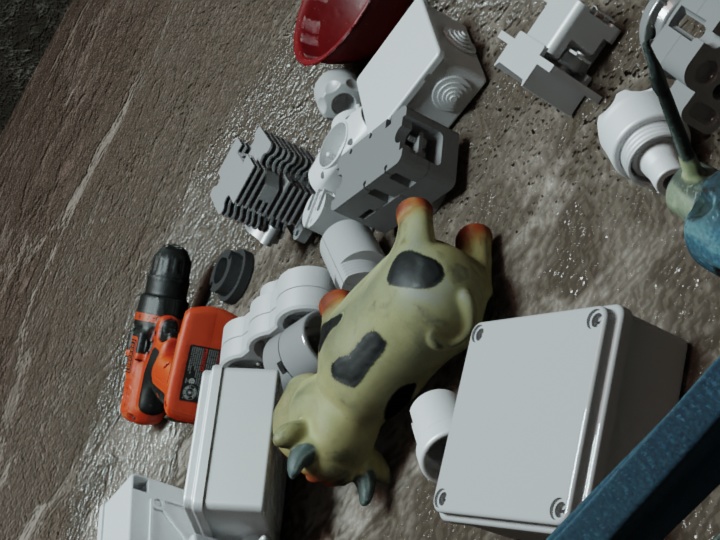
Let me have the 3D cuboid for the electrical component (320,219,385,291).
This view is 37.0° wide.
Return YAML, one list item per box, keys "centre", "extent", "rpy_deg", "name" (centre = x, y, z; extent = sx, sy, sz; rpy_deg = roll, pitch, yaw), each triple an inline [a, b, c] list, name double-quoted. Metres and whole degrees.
- centre: [0.000, 0.000, 0.792]
  extent: [0.043, 0.043, 0.081]
  rpy_deg: [-57, 28, 18]
  name: "electrical component"

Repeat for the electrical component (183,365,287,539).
- centre: [-0.084, 0.140, 0.771]
  extent: [0.108, 0.056, 0.108]
  rpy_deg: [87, -174, -56]
  name: "electrical component"

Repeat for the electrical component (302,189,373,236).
- centre: [-0.017, -0.041, 0.853]
  extent: [0.040, 0.046, 0.040]
  rpy_deg: [-42, 35, 40]
  name: "electrical component"

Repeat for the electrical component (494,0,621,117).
- centre: [0.125, -0.139, 0.673]
  extent: [0.063, 0.042, 0.081]
  rpy_deg: [-57, 29, 15]
  name: "electrical component"

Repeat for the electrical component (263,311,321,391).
- centre: [-0.036, 0.063, 0.800]
  extent: [0.047, 0.055, 0.055]
  rpy_deg: [-39, 38, 38]
  name: "electrical component"

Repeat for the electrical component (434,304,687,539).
- centre: [0.098, 0.079, 0.534]
  extent: [0.109, 0.056, 0.108]
  rpy_deg: [-14, 57, 58]
  name: "electrical component"

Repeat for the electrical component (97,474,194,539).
- centre: [-0.138, 0.221, 0.800]
  extent: [0.056, 0.109, 0.108]
  rpy_deg: [-47, 32, 29]
  name: "electrical component"

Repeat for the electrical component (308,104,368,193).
- centre: [-0.005, -0.105, 0.884]
  extent: [0.077, 0.044, 0.079]
  rpy_deg: [-47, 32, 35]
  name: "electrical component"

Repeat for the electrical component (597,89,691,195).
- centre: [0.152, -0.064, 0.562]
  extent: [0.043, 0.043, 0.062]
  rpy_deg: [-51, 31, 29]
  name: "electrical component"

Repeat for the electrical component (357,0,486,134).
- centre: [0.046, -0.143, 0.815]
  extent: [0.099, 0.048, 0.099]
  rpy_deg: [-50, 31, 30]
  name: "electrical component"

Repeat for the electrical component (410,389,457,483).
- centre: [0.050, 0.096, 0.629]
  extent: [0.040, 0.040, 0.046]
  rpy_deg: [-57, 22, 19]
  name: "electrical component"

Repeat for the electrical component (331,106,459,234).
- centre: [0.028, -0.069, 0.780]
  extent: [0.089, 0.056, 0.050]
  rpy_deg: [-33, 42, 49]
  name: "electrical component"

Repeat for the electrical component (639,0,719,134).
- centre: [0.178, -0.116, 0.541]
  extent: [0.078, 0.058, 0.057]
  rpy_deg: [-57, 31, 20]
  name: "electrical component"

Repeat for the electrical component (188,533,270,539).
- centre: [-0.075, 0.204, 0.723]
  extent: [0.075, 0.083, 0.047]
  rpy_deg: [-52, 30, 26]
  name: "electrical component"

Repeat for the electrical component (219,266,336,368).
- centre: [-0.064, 0.033, 0.873]
  extent: [0.138, 0.052, 0.073]
  rpy_deg: [-39, 38, 42]
  name: "electrical component"

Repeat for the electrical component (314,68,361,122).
- centre: [-0.020, -0.159, 0.955]
  extent: [0.043, 0.043, 0.062]
  rpy_deg: [-56, 27, 21]
  name: "electrical component"
